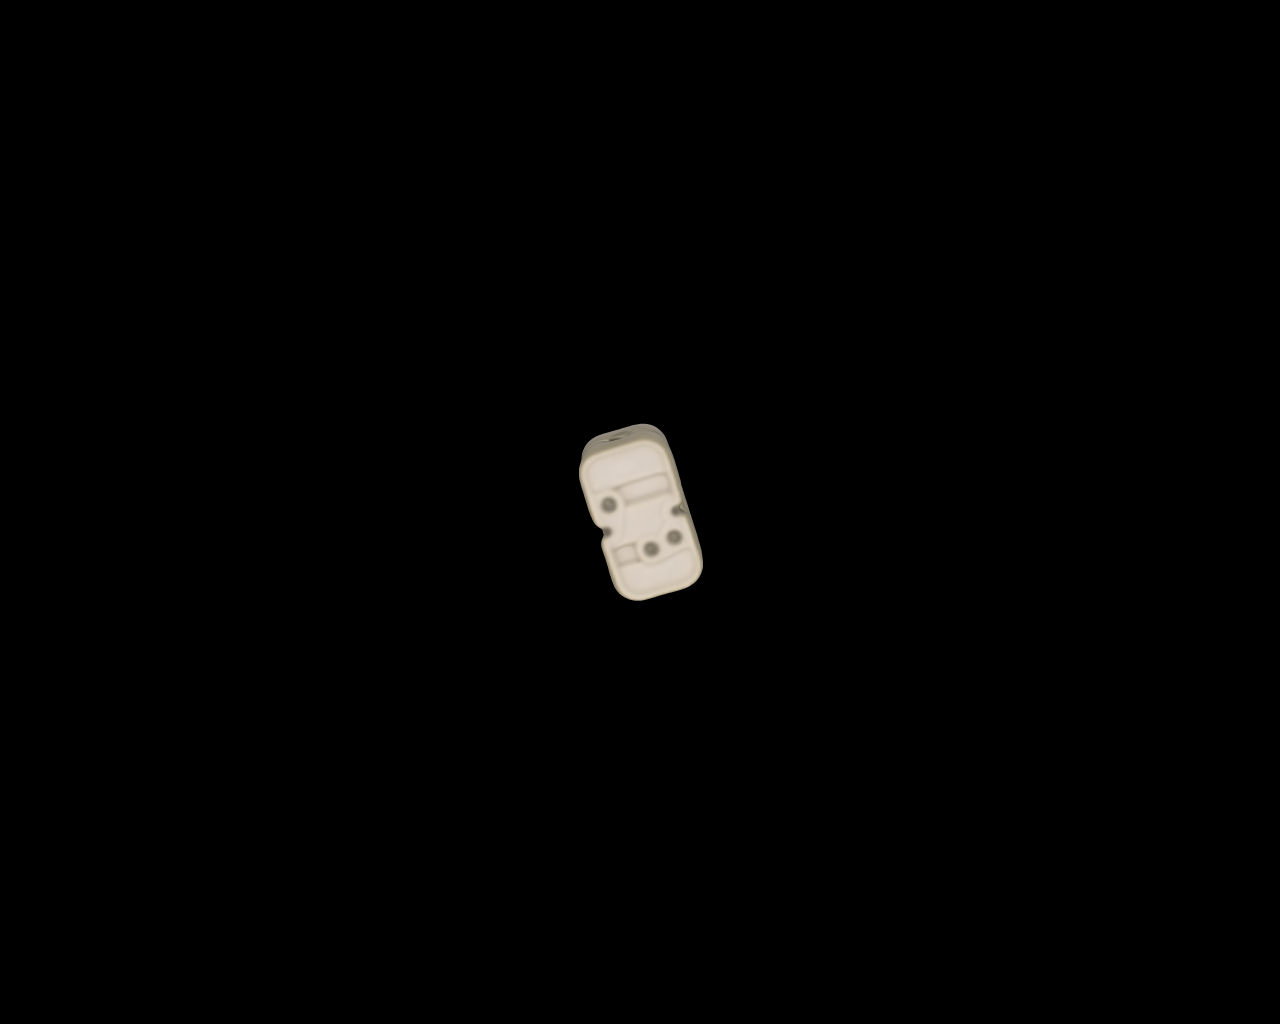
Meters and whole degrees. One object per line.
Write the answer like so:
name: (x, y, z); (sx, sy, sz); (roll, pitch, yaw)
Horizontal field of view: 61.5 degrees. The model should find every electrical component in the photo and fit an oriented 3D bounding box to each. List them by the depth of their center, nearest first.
electrical component: (0.001, -0.003, 0.650); (0.054, 0.095, 0.059); (-17, 16, 5)
